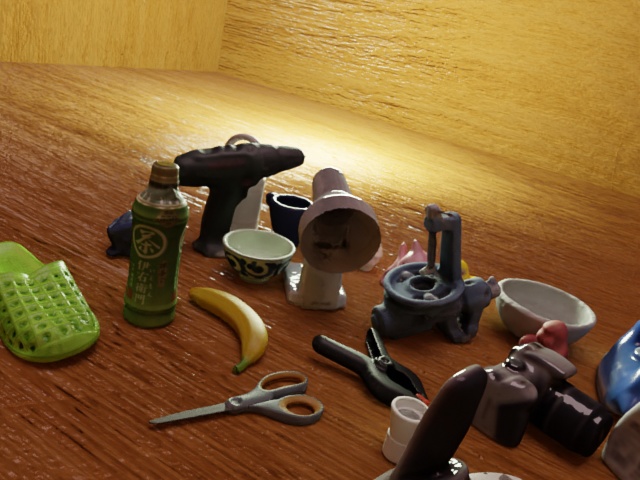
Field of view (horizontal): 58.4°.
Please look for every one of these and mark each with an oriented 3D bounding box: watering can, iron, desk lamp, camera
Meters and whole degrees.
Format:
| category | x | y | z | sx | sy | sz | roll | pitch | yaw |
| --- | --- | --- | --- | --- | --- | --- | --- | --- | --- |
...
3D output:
| category | x | y | z | sx | sy | sz | roll | pitch | yaw |
| --- | --- | --- | --- | --- | --- | --- | --- | --- | --- |
| watering can | -0.157 | -0.119 | 1.144 | 0.101 | 0.194 | 0.173 | 13 | 21 | 1 |
| iron | 0.489 | 0.173 | 0.848 | 0.118 | 0.141 | 0.259 | 17 | 21 | 11 |
| desk lamp | 0.008 | 0.003 | 0.901 | 0.118 | 0.213 | 0.203 | 7 | 22 | -14 |
| camera | 0.282 | 0.201 | 0.713 | 0.144 | 0.101 | 0.136 | -6 | 28 | -41 |

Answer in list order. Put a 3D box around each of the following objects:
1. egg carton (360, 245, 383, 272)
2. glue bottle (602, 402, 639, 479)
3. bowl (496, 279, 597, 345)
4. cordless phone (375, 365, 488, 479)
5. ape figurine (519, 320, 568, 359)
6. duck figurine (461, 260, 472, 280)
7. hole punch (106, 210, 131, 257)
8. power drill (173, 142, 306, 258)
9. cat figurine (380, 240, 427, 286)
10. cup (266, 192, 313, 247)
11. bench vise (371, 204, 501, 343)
| category | x | y | z | sx | sy | sz | roll | pitch | yaw |
| --- | --- | --- | --- | --- | --- | --- | --- | --- | --- |
| egg carton | 0.048 | 0.006 | 1.119 | 0.150 | 0.069 | 0.107 | 12 | 21 | -2 |
| glue bottle | 0.388 | 0.208 | 0.656 | 0.037 | 0.173 | 0.078 | 4 | 22 | -21 |
| bowl | 0.372 | 0.134 | 0.974 | 0.167 | 0.075 | 0.167 | 11 | 21 | -4 |
| cordless phone | 0.076 | 0.194 | 0.493 | 0.093 | 0.185 | 0.148 | 28 | 26 | 34 |
| ape figurine | 0.342 | 0.161 | 0.861 | 0.076 | 0.092 | 0.078 | 12 | 21 | -2 |
| duck figurine | 0.232 | 0.073 | 1.033 | 0.104 | 0.086 | 0.078 | 21 | 22 | 21 |
| hole punch | -0.298 | -0.023 | 0.960 | 0.101 | 0.091 | 0.108 | 11 | 21 | -3 |
| power drill | -0.149 | -0.076 | 1.018 | 0.230 | 0.208 | 0.075 | 2 | 23 | -25 |
| cat figurine | 0.159 | 0.050 | 1.003 | 0.067 | 0.118 | 0.127 | 7 | 22 | -14 |
| cup | -0.070 | -0.037 | 1.125 | 0.117 | 0.095 | 0.092 | 28 | 25 | 34 |
| bench vise | 0.188 | 0.048 | 0.883 | 0.208 | 0.220 | 0.121 | -6 | 28 | -40 |
